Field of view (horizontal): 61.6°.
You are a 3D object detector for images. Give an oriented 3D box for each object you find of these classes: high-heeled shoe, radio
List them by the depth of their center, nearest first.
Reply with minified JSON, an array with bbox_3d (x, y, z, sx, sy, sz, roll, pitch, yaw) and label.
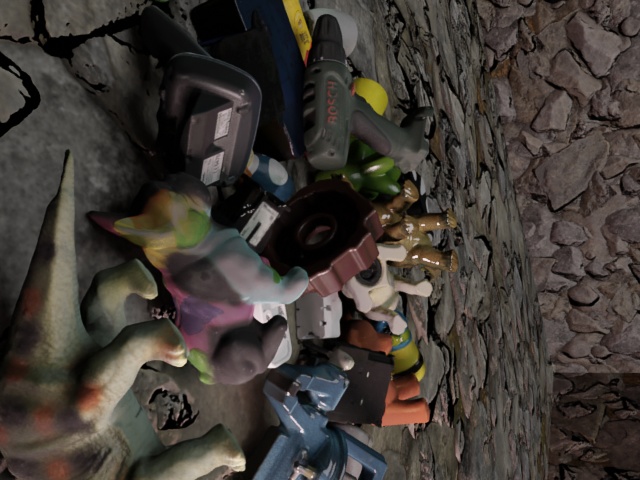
[{"bbox_3d":[-0.077,-0.235,0.761,0.131,0.073,0.229,-57,133,-50],"label":"radio"},{"bbox_3d":[0.193,-0.064,1.192,0.145,0.086,0.249,63,30,-26],"label":"high-heeled shoe"}]

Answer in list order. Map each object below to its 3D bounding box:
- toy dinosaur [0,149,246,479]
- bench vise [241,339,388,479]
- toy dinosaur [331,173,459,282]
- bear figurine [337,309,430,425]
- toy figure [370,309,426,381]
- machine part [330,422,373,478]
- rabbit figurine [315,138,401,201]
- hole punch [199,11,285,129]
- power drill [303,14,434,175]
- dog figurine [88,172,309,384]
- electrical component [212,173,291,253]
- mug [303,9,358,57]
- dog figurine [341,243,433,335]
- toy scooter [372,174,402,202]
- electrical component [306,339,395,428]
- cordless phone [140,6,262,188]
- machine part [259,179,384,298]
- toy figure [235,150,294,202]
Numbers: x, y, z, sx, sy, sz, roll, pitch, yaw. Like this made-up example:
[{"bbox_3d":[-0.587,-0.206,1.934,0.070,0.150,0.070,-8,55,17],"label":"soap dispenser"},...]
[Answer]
[{"bbox_3d":[-0.182,0.150,0.429,0.192,0.131,0.404,-29,94,-19],"label":"toy dinosaur"},{"bbox_3d":[0.012,0.267,0.705,0.240,0.129,0.223,40,62,-25],"label":"bench vise"},{"bbox_3d":[0.142,0.002,0.954,0.470,0.199,0.105,35,59,-45],"label":"toy dinosaur"},{"bbox_3d":[0.104,0.215,0.926,0.120,0.132,0.195,-99,177,-75],"label":"bear figurine"},{"bbox_3d":[0.145,0.201,1.030,0.082,0.089,0.180,-40,120,-50],"label":"toy figure"},{"bbox_3d":[0.021,0.360,0.787,0.079,0.079,0.243,60,36,-34],"label":"machine part"},{"bbox_3d":[0.070,-0.109,0.929,0.170,0.159,0.121,-28,118,-48],"label":"rabbit figurine"},{"bbox_3d":[-0.109,-0.189,0.649,0.116,0.092,0.142,-43,124,-49],"label":"hole punch"},{"bbox_3d":[0.069,-0.199,0.794,0.207,0.086,0.232,19,70,-32],"label":"power drill"},{"bbox_3d":[-0.135,0.041,0.554,0.219,0.109,0.191,29,84,-38],"label":"dog figurine"},{"bbox_3d":[-0.099,-0.015,0.683,0.119,0.048,0.074,-56,141,2],"label":"electrical component"},{"bbox_3d":[0.004,-0.347,0.931,0.107,0.081,0.109,-10,96,-51],"label":"mug"},{"bbox_3d":[0.067,0.068,0.895,0.121,0.191,0.172,-41,103,-18],"label":"dog figurine"},{"bbox_3d":[0.136,-0.111,1.107,0.135,0.075,0.183,-2,80,-61],"label":"toy scooter"},{"bbox_3d":[0.039,0.214,0.810,0.134,0.058,0.115,14,81,-23],"label":"electrical component"},{"bbox_3d":[-0.153,-0.154,0.589,0.089,0.146,0.184,-25,63,-35],"label":"cordless phone"},{"bbox_3d":[-0.002,-0.002,0.734,0.056,0.180,0.179,59,37,-42],"label":"machine part"},{"bbox_3d":[-0.094,-0.097,0.715,0.154,0.058,0.064,32,21,-52],"label":"toy figure"}]
